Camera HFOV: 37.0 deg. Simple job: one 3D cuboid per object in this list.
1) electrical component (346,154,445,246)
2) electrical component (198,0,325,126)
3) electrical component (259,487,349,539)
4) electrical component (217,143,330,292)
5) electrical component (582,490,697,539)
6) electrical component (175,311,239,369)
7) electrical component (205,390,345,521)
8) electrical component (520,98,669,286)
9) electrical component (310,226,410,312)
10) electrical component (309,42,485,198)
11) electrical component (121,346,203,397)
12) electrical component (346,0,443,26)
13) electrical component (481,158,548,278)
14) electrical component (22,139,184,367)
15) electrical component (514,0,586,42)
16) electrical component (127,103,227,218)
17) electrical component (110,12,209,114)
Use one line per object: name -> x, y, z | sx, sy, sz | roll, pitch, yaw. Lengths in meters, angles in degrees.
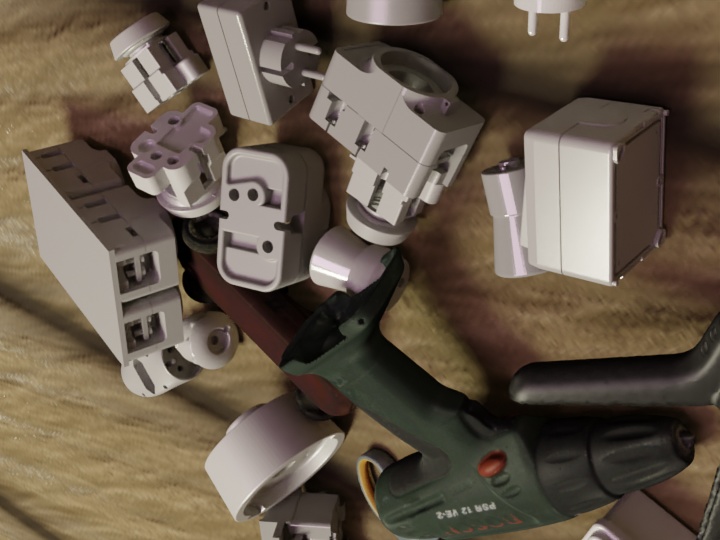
electrical component -> 0.019, -0.050, 0.688 | 0.066, 0.048, 0.055 | 37, 128, 21
electrical component -> -0.052, -0.137, 0.685 | 0.076, 0.047, 0.083 | 20, 140, 34
electrical component -> -0.044, 0.246, 0.915 | 0.063, 0.078, 0.121 | 2, 120, 10
electrical component -> -0.059, -0.038, 0.746 | 0.054, 0.059, 0.095 | 13, 106, 27
electrical component -> 0.183, 0.214, 0.689 | 0.109, 0.056, 0.108 | 39, 136, 19
electrical component -> -0.136, 0.057, 0.903 | 0.062, 0.048, 0.048 | 4, 118, 49
electrical component -> -0.073, 0.141, 0.852 | 0.060, 0.108, 0.108 | 49, 139, 18
electrical component -> 0.125, -0.038, 0.581 | 0.061, 0.062, 0.096 | 16, 125, 37
electrical component -> 0.000, 0.000, 0.737 | 0.055, 0.045, 0.045 | 26, 131, 29
electrical component -> 0.023, -0.095, 0.644 | 0.089, 0.050, 0.055 | 42, 127, 22
electrical component -> -0.185, 0.068, 0.957 | 0.077, 0.043, 0.079 | -23, 97, 48
electrical component -> 0.020, -0.168, 0.606 | 0.055, 0.055, 0.047 | 20, 124, 34
electrical component -> 0.094, -0.033, 0.631 | 0.044, 0.044, 0.065 | -1, 109, 44
electrical component -> -0.206, -0.021, 0.873 | 0.186, 0.060, 0.105 | 40, 140, 44
electrical component -> 0.097, -0.152, 0.543 | 0.138, 0.052, 0.073 | 20, 128, 34
electrical component -> -0.129, -0.076, 0.794 | 0.058, 0.078, 0.057 | 25, 151, 30
electrical component -> -0.149, -0.152, 0.782 | 0.066, 0.048, 0.055 | -22, 106, 48
